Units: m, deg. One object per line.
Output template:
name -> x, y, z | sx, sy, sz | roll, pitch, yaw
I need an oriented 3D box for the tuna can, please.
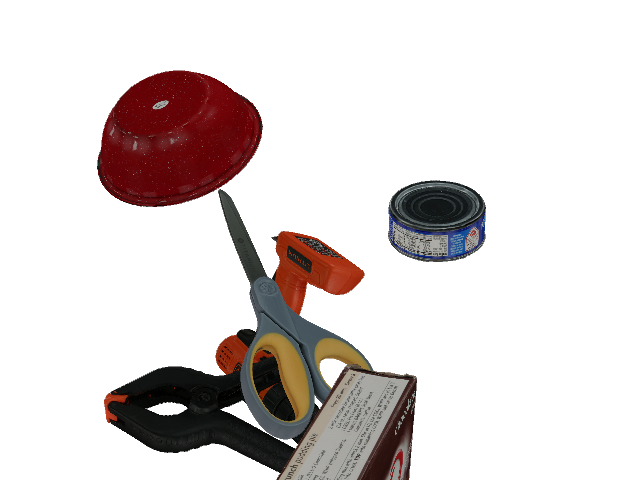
tuna can -> 0.102, -0.018, 0.936 | 0.086, 0.034, 0.086 | -2, 33, 1

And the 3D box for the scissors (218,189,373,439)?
scissors -> -0.017, 0.043, 0.699 | 0.096, 0.202, 0.016 | 9, -46, -17

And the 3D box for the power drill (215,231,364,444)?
power drill -> -0.025, 0.099, 1.107 | 0.057, 0.188, 0.185 | 13, 17, -44

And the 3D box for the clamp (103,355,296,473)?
clamp -> -0.088, 0.132, 0.881 | 0.171, 0.039, 0.120 | 9, 37, 1

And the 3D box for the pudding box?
pudding box -> 0.009, 0.121, 0.463 | 0.039, 0.090, 0.113 | 10, 29, 15

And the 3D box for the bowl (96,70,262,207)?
bowl -> -0.138, -0.106, 0.979 | 0.162, 0.162, 0.055 | 0, -42, 18
